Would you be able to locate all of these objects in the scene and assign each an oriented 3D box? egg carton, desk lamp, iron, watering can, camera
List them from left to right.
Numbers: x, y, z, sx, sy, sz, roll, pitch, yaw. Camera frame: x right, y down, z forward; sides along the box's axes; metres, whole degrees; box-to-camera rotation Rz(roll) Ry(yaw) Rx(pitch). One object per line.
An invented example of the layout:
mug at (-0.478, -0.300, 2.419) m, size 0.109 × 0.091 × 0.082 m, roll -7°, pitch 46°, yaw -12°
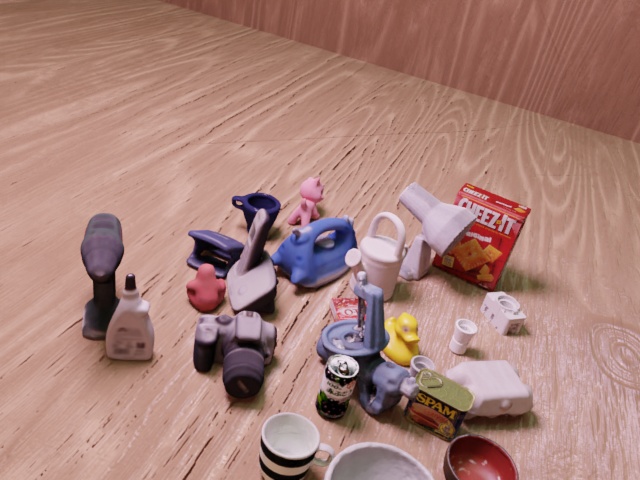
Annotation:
camera at (-0.144, 0.191, 0.974) m, size 0.143 × 0.101 × 0.136 m, roll 7°, pitch 32°, yaw -10°
iron at (0.012, 0.005, 1.284) m, size 0.118 × 0.141 × 0.259 m, roll 35°, pitch 38°, yaw 31°
watering can at (0.129, 0.033, 1.232) m, size 0.100 × 0.194 × 0.173 m, roll 25°, pitch 34°, yaw 19°
desk lamp at (0.237, -0.013, 1.326) m, size 0.202 × 0.213 × 0.118 m, roll 30°, pitch 36°, yaw 26°
egg carton at (0.306, 0.273, 1.039) m, size 0.150 × 0.069 × 0.107 m, roll 1°, pitch 34°, yaw -18°

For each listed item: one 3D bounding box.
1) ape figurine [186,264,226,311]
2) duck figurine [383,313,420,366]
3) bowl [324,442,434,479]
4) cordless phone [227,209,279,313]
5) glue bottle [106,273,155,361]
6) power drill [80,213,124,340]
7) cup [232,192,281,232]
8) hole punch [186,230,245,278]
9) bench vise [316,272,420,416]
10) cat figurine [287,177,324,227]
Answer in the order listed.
ape figurine at (-0.221, 0.086, 1.118) m, size 0.078 × 0.092 × 0.076 m, roll 8°, pitch 32°, yaw -8°
duck figurine at (0.161, 0.180, 1.116) m, size 0.078 × 0.086 × 0.104 m, roll -2°, pitch 35°, yaw -23°
bowl at (0.081, 0.372, 0.797) m, size 0.167 × 0.075 × 0.167 m, roll 9°, pitch 32°, yaw -6°
cordless phone at (-0.127, 0.043, 1.132) m, size 0.094 × 0.185 × 0.147 m, roll 0°, pitch 34°, yaw -20°
glue bottle at (-0.312, 0.126, 0.946) m, size 0.078 × 0.173 × 0.037 m, roll 6°, pitch 33°, yaw -11°
power drill at (-0.372, 0.065, 0.987) m, size 0.076 × 0.208 × 0.229 m, roll 0°, pitch 34°, yaw -20°
cup at (-0.157, -0.055, 1.360) m, size 0.117 × 0.095 × 0.091 m, roll 13°, pitch 32°, yaw 0°
hole punch at (-0.224, 0.012, 1.234) m, size 0.108 × 0.091 × 0.101 m, roll 21°, pitch 33°, yaw 13°
bench vise at (0.096, 0.171, 0.980) m, size 0.207 × 0.220 × 0.122 m, roll 26°, pitch 34°, yaw 19°
cat figurine at (-0.028, -0.106, 1.466) m, size 0.067 × 0.118 × 0.128 m, roll 18°, pitch 32°, yaw 9°
